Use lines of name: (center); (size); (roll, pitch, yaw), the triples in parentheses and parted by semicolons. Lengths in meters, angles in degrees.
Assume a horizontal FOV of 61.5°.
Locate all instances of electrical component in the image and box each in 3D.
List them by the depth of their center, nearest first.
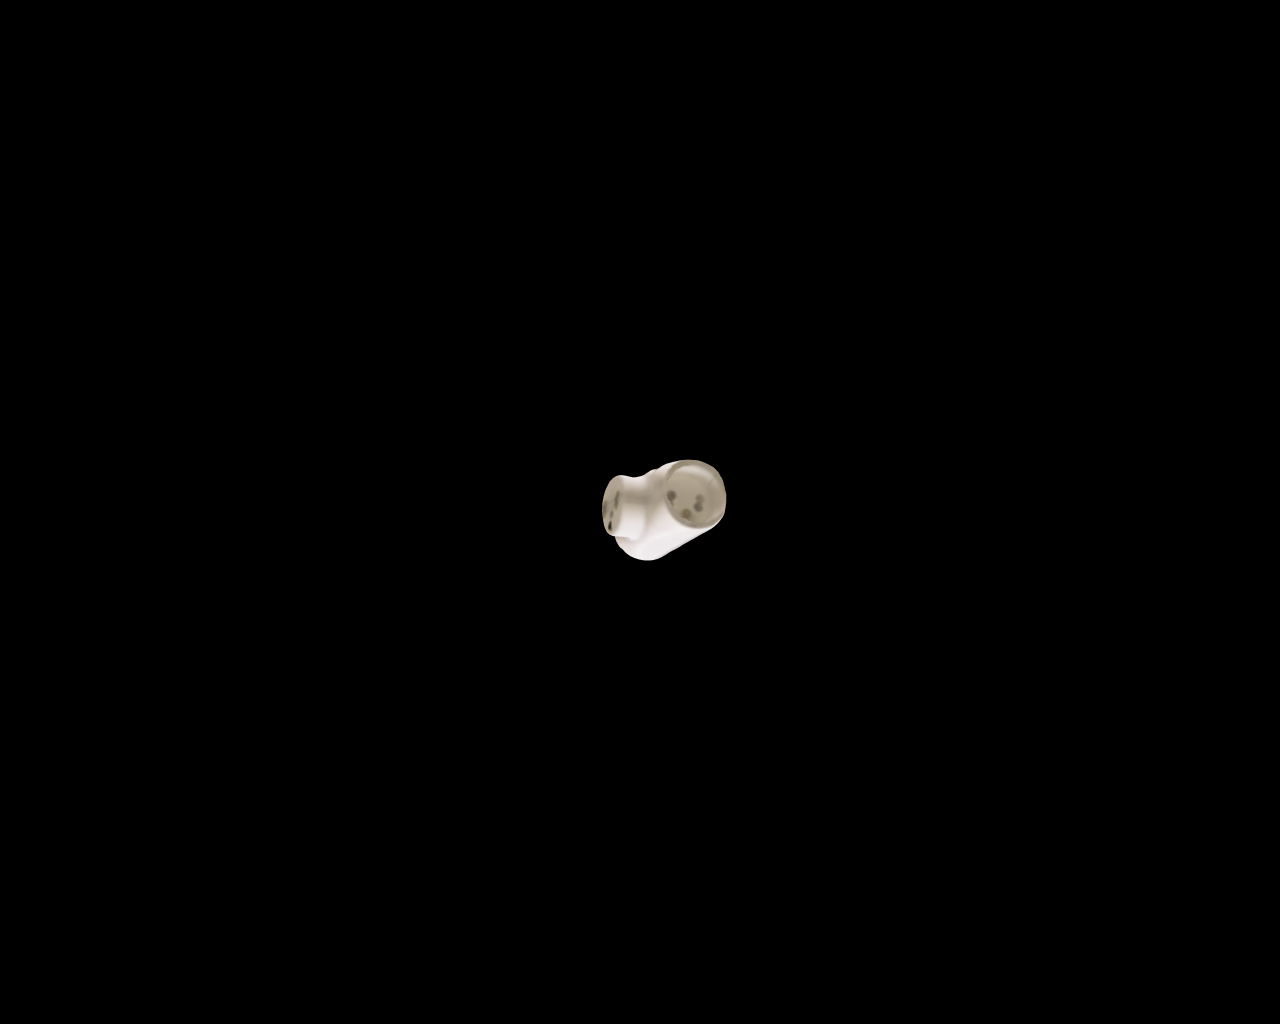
electrical component: (0.001, -0.003, 0.650); (0.079, 0.044, 0.077); (8, -20, -22)
